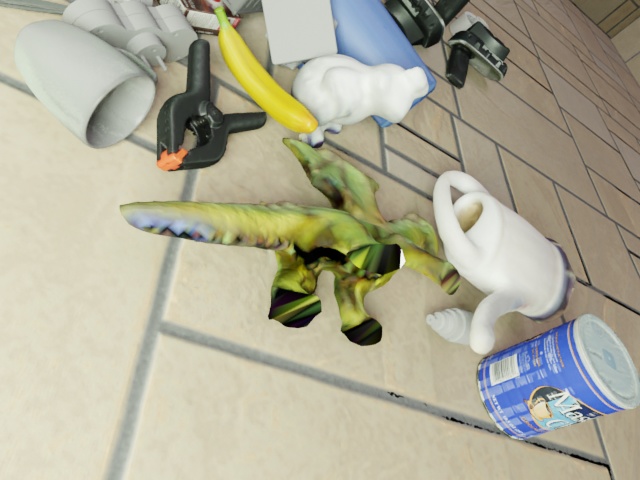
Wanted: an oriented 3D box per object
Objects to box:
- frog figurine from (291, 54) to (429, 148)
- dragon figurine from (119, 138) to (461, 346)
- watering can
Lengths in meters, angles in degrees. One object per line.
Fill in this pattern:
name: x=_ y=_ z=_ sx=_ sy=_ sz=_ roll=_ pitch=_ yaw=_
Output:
frog figurine: x=0.047 y=-0.192 z=0.647 sx=0.138 sy=0.158 sz=0.123 roll=-18 pitch=86 yaw=-54
dragon figurine: x=0.002 y=-0.028 z=0.561 sx=0.407 sy=0.120 sz=0.248 roll=24 pitch=29 yaw=-29
watering can: x=0.239 y=0.040 z=0.676 sx=0.223 sy=0.102 sz=0.356 roll=31 pitch=36 yaw=-20
